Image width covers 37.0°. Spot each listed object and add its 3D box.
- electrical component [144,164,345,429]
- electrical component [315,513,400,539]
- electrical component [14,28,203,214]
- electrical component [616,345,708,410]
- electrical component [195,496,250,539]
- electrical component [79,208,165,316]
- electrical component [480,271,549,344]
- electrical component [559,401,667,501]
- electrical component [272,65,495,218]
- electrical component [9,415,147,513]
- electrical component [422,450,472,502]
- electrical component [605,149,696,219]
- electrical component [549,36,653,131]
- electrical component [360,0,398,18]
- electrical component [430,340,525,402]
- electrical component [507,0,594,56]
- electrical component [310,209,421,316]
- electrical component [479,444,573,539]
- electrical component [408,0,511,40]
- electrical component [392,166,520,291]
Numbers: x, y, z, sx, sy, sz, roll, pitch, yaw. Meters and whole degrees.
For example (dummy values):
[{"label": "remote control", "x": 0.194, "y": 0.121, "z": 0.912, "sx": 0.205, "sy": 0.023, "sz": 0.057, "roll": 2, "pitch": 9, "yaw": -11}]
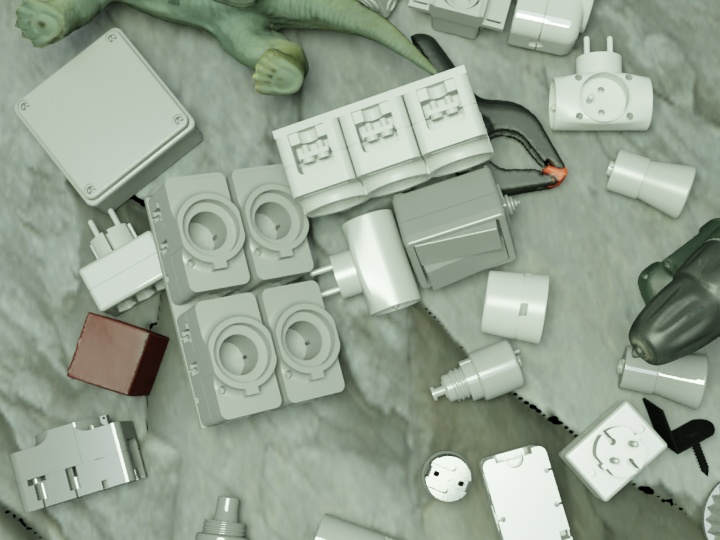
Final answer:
[{"label": "electrical component", "x": -0.088, "y": 0.017, "z": 0.836, "sx": 0.105, "sy": 0.060, "sz": 0.186, "roll": -11, "pitch": 81, "yaw": -29}, {"label": "electrical component", "x": 0.004, "y": 0.223, "z": 0.835, "sx": 0.081, "sy": 0.043, "sz": 0.043, "roll": 19, "pitch": 83, "yaw": 4}, {"label": "electrical component", "x": -0.205, "y": -0.121, "z": 0.883, "sx": 0.109, "sy": 0.056, "sz": 0.108, "roll": -39, "pitch": 83, "yaw": -3}, {"label": "electrical component", "x": 0.236, "y": 0.082, "z": 0.847, "sx": 0.065, "sy": 0.044, "sz": 0.044, "roll": 11, "pitch": 83, "yaw": 9}, {"label": "electrical component", "x": -0.107, "y": 0.209, "z": 0.842, "sx": 0.048, "sy": 0.048, "sz": 0.062, "roll": 6, "pitch": 76, "yaw": 3}, {"label": "electrical component", "x": -0.194, "y": -0.013, "z": 0.873, "sx": 0.066, "sy": 0.047, "sz": 0.076, "roll": -30, "pitch": 82, "yaw": -2}, {"label": "electrical component", "x": 0.122, "y": 0.028, "z": 0.852, "sx": 0.047, "sy": 0.055, "sz": 0.055, "roll": 8, "pitch": 83, "yaw": 7}, {"label": "electrical component", "x": 0.196, "y": 0.138, "z": 0.822, "sx": 0.066, "sy": 0.076, "sz": 0.047, "roll": -41, "pitch": 83, "yaw": -3}, {"label": "electrical component", "x": 0.021, "y": -0.094, "z": 0.825, "sx": 0.150, "sy": 0.089, "sz": 0.061, "roll": -18, "pitch": 84, "yaw": 8}, {"label": "electrical component", "x": -0.223, "y": 0.150, "z": 0.851, "sx": 0.089, "sy": 0.050, "sz": 0.055, "roll": -17, "pitch": 82, "yaw": 0}, {"label": "electrical component", "x": 0.068, "y": 0.161, "z": 0.839, "sx": 0.040, "sy": 0.046, "sz": 0.040, "roll": 0, "pitch": 82, "yaw": 2}, {"label": "electrical component", "x": 0.232, "y": -0.072, "z": 0.868, "sx": 0.065, "sy": 0.044, "sz": 0.044, "roll": 20, "pitch": 84, "yaw": 10}, {"label": "electrical component", "x": 0.195, "y": -0.153, "z": 0.878, "sx": 0.077, "sy": 0.044, "sz": 0.079, "roll": 0, "pitch": 82, "yaw": 2}, {"label": "electrical component", "x": 0.015, "y": -0.265, "z": 0.874, "sx": 0.048, "sy": 0.099, "sz": 0.099, "roll": 29, "pitch": 84, "yaw": 19}, {"label": "electrical component", "x": 0.094, "y": 0.084, "z": 0.852, "sx": 0.078, "sy": 0.040, "sz": 0.040, "roll": -21, "pitch": 82, "yaw": 0}, {"label": "electrical component", "x": 0.162, "y": -0.229, "z": 0.885, "sx": 0.059, "sy": 0.053, "sz": 0.095, "roll": 13, "pitch": 83, "yaw": 4}, {"label": "electrical component", "x": 0.000, "y": 0.000, "z": 0.865, "sx": 0.079, "sy": 0.043, "sz": 0.077, "roll": -18, "pitch": 82, "yaw": 0}, {"label": "electrical component", "x": 0.128, "y": 0.184, "z": 0.829, "sx": 0.050, "sy": 0.055, "sz": 0.089, "roll": -16, "pitch": 82, "yaw": 0}, {"label": "electrical component", "x": 0.094, "y": -0.258, "z": 0.886, "sx": 0.079, "sy": 0.063, "sz": 0.121, "roll": 15, "pitch": 83, "yaw": 4}, {"label": "electrical component", "x": 0.082, "y": -0.032, "z": 0.842, "sx": 0.096, "sy": 0.061, "sz": 0.061, "roll": -18, "pitch": 50, "yaw": 6}]
